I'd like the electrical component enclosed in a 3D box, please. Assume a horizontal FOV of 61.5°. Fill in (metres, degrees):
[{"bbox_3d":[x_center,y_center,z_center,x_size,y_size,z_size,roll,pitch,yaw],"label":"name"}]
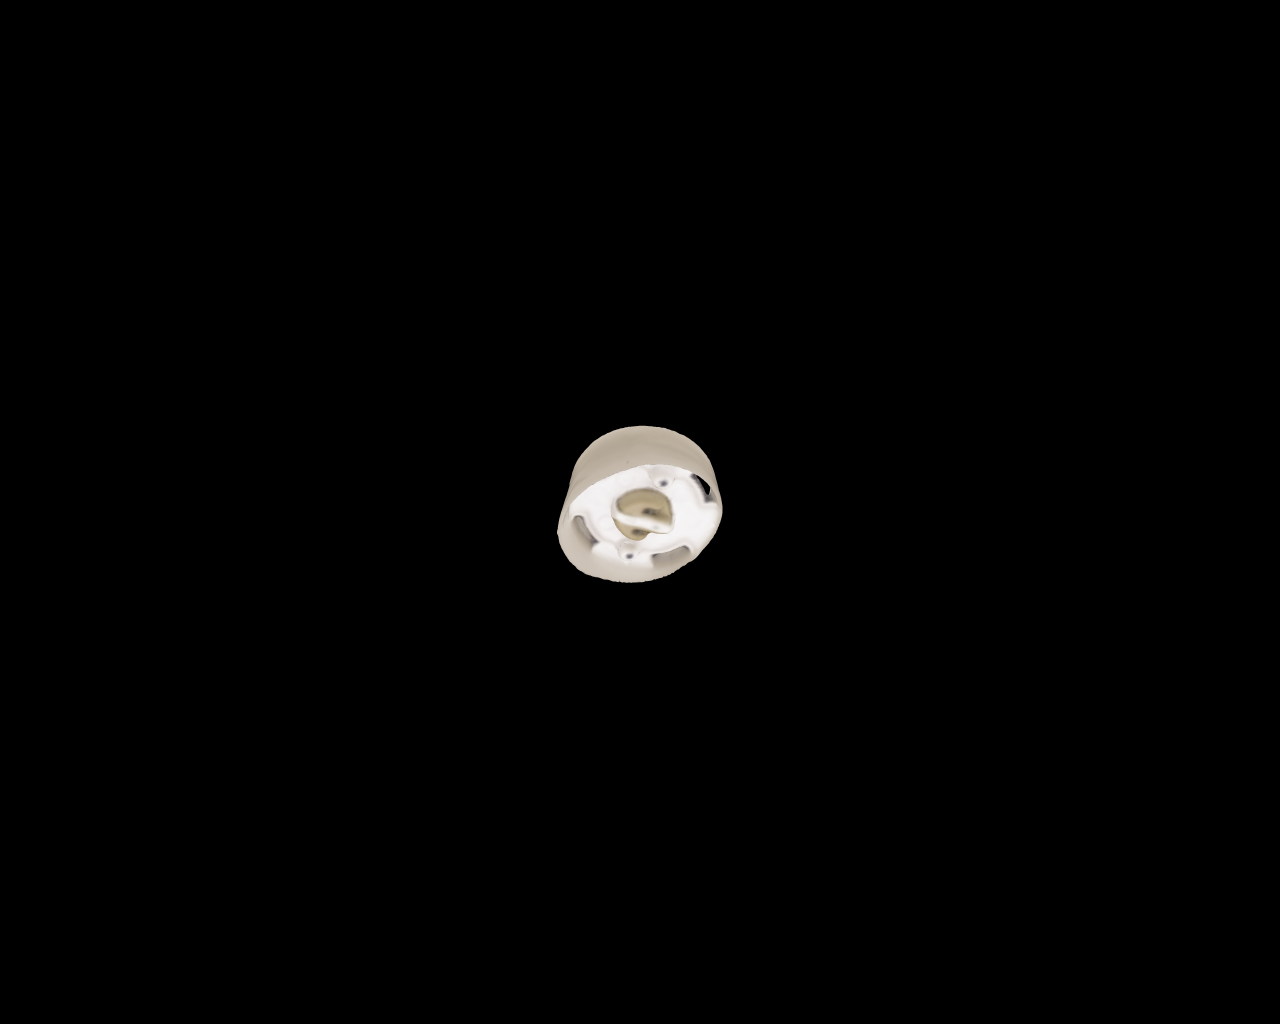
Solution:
[{"bbox_3d":[0.001,-0.003,0.650,0.099,0.099,0.064,0,39,0],"label":"electrical component"}]
